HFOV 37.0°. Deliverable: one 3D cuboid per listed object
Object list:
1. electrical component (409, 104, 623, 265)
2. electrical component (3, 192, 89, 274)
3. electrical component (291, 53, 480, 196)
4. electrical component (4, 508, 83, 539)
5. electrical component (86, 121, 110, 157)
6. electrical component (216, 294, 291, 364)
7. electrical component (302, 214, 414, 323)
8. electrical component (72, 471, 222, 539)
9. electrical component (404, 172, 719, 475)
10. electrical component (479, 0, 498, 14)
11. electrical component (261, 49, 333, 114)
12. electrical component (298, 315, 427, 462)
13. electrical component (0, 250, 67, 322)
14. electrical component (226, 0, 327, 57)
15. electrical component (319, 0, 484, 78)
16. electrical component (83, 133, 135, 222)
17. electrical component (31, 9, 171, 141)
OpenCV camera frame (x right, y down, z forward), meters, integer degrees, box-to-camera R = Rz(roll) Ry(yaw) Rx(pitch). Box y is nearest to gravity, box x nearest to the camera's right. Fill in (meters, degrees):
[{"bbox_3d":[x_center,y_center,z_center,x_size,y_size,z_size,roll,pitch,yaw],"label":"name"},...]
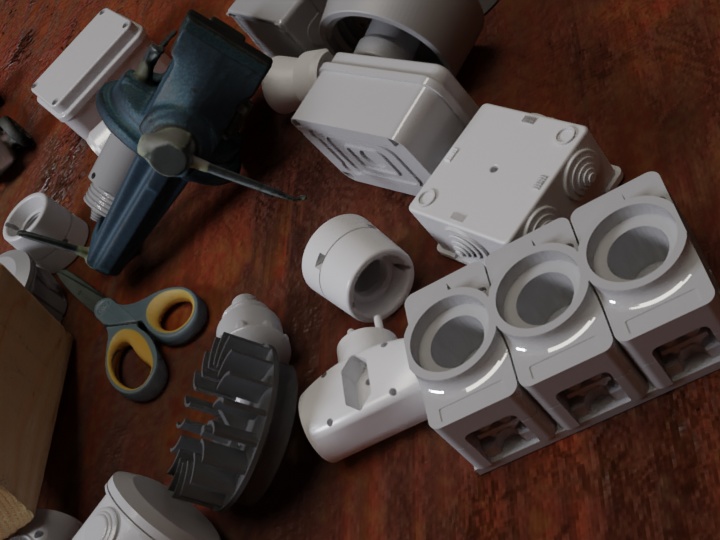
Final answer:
[{"bbox_3d":[0.088,-0.045,0.626,0.100,0.048,0.099,24,74,47],"label":"electrical component"},{"bbox_3d":[-0.266,-0.032,0.905,0.055,0.047,0.055,-22,46,24],"label":"electrical component"},{"bbox_3d":[0.022,-0.094,0.699,0.113,0.078,0.057,19,73,46],"label":"electrical component"},{"bbox_3d":[-0.188,0.189,0.662,0.079,0.044,0.077,-15,49,29],"label":"electrical component"},{"bbox_3d":[-0.201,-0.117,0.924,0.055,0.045,0.045,-43,41,3],"label":"electrical component"},{"bbox_3d":[-0.071,0.040,0.691,0.048,0.048,0.062,-34,35,12],"label":"electrical component"},{"bbox_3d":[0.000,0.000,0.658,0.055,0.055,0.047,-48,44,-4],"label":"electrical component"},{"bbox_3d":[-0.119,0.155,0.608,0.051,0.080,0.080,-53,41,-1],"label":"electrical component"},{"bbox_3d":[0.103,0.026,0.545,0.150,0.061,0.089,-28,43,18],"label":"electrical component"},{"bbox_3d":[0.058,-0.224,0.805,0.099,0.064,0.099,-34,30,23],"label":"electrical component"},{"bbox_3d":[-0.040,-0.143,0.814,0.055,0.045,0.045,1,58,39],"label":"electrical component"},{"bbox_3d":[0.007,0.059,0.610,0.077,0.043,0.079,-28,43,18],"label":"electrical component"},{"bbox_3d":[-0.280,0.028,0.865,0.080,0.051,0.080,-22,46,24],"label":"electrical component"},{"bbox_3d":[-0.055,-0.205,0.865,0.096,0.061,0.061,26,75,48],"label":"electrical component"},{"bbox_3d":[0.024,-0.161,0.734,0.108,0.108,0.060,8,69,43],"label":"electrical component"},{"bbox_3d":[-0.200,-0.076,0.888,0.081,0.043,0.043,-60,40,10],"label":"electrical component"},{"bbox_3d":[-0.241,-0.180,1.000,0.113,0.057,0.078,-49,41,-5],"label":"electrical component"}]
